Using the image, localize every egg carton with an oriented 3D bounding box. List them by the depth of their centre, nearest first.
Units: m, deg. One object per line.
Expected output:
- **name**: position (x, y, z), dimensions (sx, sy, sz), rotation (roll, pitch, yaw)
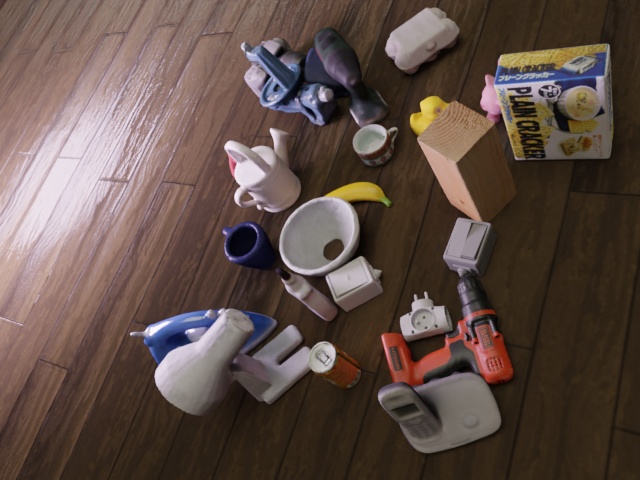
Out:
- **egg carton**: position (0.221, -0.433, 1.242), dimensions (0.150, 0.070, 0.107), rotation (-34, 53, 8)

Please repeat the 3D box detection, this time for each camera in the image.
- **camera**: position (-0.096, -0.418, 1.386), dimensions (0.136, 0.101, 0.143), rotation (26, 78, 36)

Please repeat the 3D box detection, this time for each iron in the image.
- **iron**: position (-0.225, 0.172, 1.098), dimensions (0.258, 0.142, 0.118), rotation (-20, 56, 17)

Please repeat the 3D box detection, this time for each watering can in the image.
- **watering can**: position (-0.124, -0.153, 1.193), dimensions (0.100, 0.195, 0.173), rotation (3, 65, 30)

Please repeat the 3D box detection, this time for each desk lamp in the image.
- **desk lamp**: position (-0.145, 0.210, 0.988), dimensions (0.203, 0.214, 0.117), rotation (-42, 52, 2)

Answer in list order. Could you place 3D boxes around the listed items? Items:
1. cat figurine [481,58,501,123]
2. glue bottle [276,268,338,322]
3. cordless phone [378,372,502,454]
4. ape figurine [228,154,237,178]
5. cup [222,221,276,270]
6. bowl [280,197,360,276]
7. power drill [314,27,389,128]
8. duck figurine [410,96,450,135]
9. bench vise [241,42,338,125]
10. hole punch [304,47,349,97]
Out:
- **cat figurine**: position (0.335, -0.277, 1.063), dimensions (0.067, 0.118, 0.128), rotation (1, 64, 29)
- **glue bottle**: position (-0.031, 0.089, 1.020), dimensions (0.077, 0.174, 0.037), rotation (34, 83, 37)
- **cordless phone**: position (0.170, 0.235, 0.821), dimensions (0.147, 0.186, 0.094), rotation (-26, 54, 14)
- **ape figurine**: position (-0.178, -0.180, 1.302), dimensions (0.078, 0.092, 0.076), rotation (-43, 52, 1)
- **cup**: position (-0.143, 0.017, 1.171), dimensions (0.117, 0.095, 0.092), rotation (28, 79, 37)
- **bowl**: position (0.010, 0.004, 1.108), dimensions (0.167, 0.075, 0.167), rotation (-13, 58, 22)
- **power drill**: position (0.066, -0.331, 1.181), dimensions (0.075, 0.209, 0.229), rotation (-33, 53, 9)
- **duck figurine**: position (0.223, -0.247, 1.127), dimensions (0.104, 0.086, 0.077), rotation (4, 66, 30)
- **bench vise**: position (-0.065, -0.358, 1.259), dimensions (0.206, 0.220, 0.121), rotation (1, 64, 29)
- **hole punch**: position (0.025, -0.388, 1.310), dimensions (0.100, 0.091, 0.108), rotation (-5, 61, 26)
